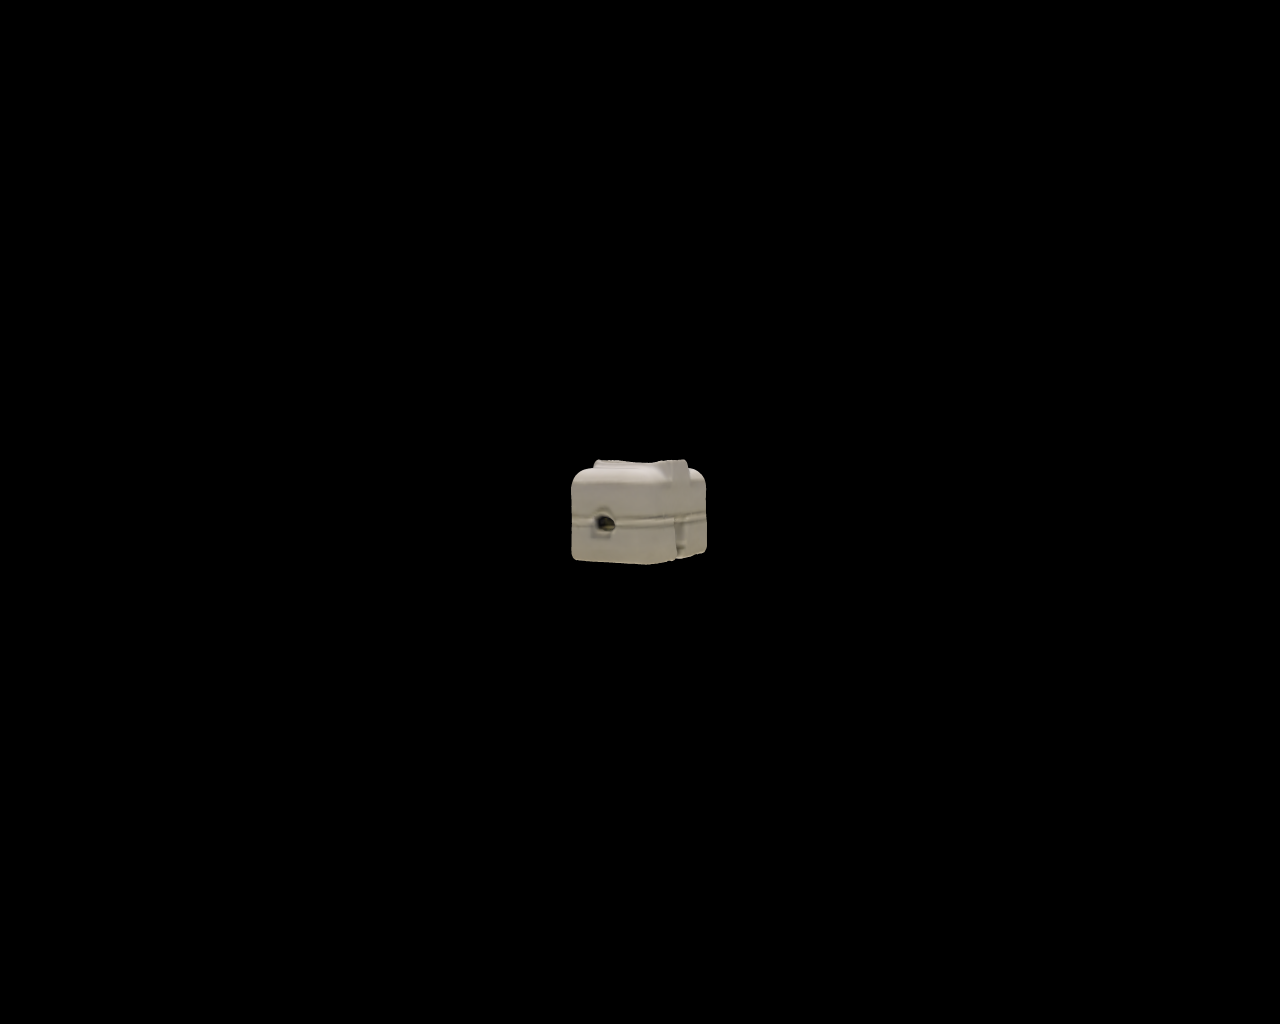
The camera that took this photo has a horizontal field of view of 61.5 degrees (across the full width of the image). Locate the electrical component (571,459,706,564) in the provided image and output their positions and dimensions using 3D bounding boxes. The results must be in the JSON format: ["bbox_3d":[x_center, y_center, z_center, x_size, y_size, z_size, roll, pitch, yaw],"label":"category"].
[{"bbox_3d":[0.001,-0.003,0.650,0.054,0.059,0.095,1,3,28],"label":"electrical component"}]
